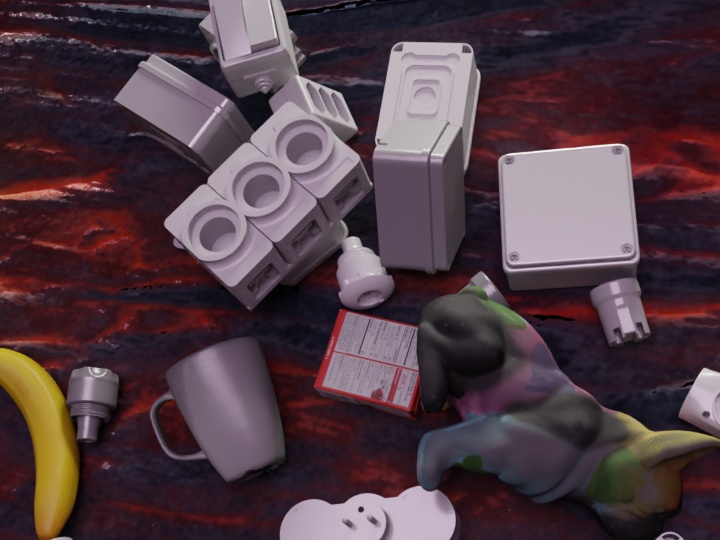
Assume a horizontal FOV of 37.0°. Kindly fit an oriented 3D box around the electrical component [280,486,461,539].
[{"bbox_3d":[0.005,0.198,0.829,0.138,0.073,0.052,-9,66,9],"label":"electrical component"}]

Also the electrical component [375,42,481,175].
[{"bbox_3d":[0.063,-0.142,0.967,0.078,0.057,0.113,4,69,15],"label":"electrical component"}]

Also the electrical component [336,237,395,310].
[{"bbox_3d":[0.000,0.000,0.930,0.048,0.048,0.062,-21,55,4],"label":"electrical component"}]

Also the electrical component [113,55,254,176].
[{"bbox_3d":[-0.163,-0.142,1.008,0.113,0.078,0.057,32,80,23],"label":"electrical component"}]

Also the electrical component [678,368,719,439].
[{"bbox_3d":[0.297,0.096,0.820,0.077,0.044,0.079,28,76,22],"label":"electrical component"}]

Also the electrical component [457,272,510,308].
[{"bbox_3d":[0.096,0.030,0.898,0.046,0.040,0.040,-38,65,2],"label":"electrical component"}]

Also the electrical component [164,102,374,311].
[{"bbox_3d":[-0.076,-0.056,0.895,0.150,0.061,0.089,-46,66,-8],"label":"electrical component"}]

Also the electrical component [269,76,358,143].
[{"bbox_3d":[-0.056,-0.130,0.990,0.077,0.066,0.047,-38,61,28],"label":"electrical component"}]

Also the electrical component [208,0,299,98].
[{"bbox_3d":[-0.096,-0.205,0.971,0.062,0.061,0.096,-15,67,5],"label":"electrical component"}]

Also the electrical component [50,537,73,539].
[{"bbox_3d":[-0.226,0.253,0.875,0.079,0.044,0.077,-31,64,0],"label":"electrical component"}]

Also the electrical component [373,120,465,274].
[{"bbox_3d":[0.052,-0.062,0.897,0.057,0.113,0.078,6,32,17],"label":"electrical component"}]

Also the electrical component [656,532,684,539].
[{"bbox_3d":[0.208,0.252,0.768,0.113,0.057,0.078,-40,65,-6],"label":"electrical component"}]

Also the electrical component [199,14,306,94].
[{"bbox_3d":[-0.107,-0.217,1.041,0.089,0.050,0.055,37,80,23],"label":"electrical component"}]

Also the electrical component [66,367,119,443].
[{"bbox_3d":[-0.233,0.118,0.934,0.043,0.043,0.062,-3,68,12],"label":"electrical component"}]

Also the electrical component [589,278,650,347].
[{"bbox_3d":[0.211,0.035,0.870,0.040,0.040,0.046,-15,71,6],"label":"electrical component"}]

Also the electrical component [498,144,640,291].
[{"bbox_3d":[0.174,-0.043,0.901,0.109,0.056,0.108,-4,67,11],"label":"electrical component"}]

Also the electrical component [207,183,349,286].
[{"bbox_3d":[-0.073,-0.050,0.960,0.078,0.057,0.113,-40,65,-5],"label":"electrical component"}]
